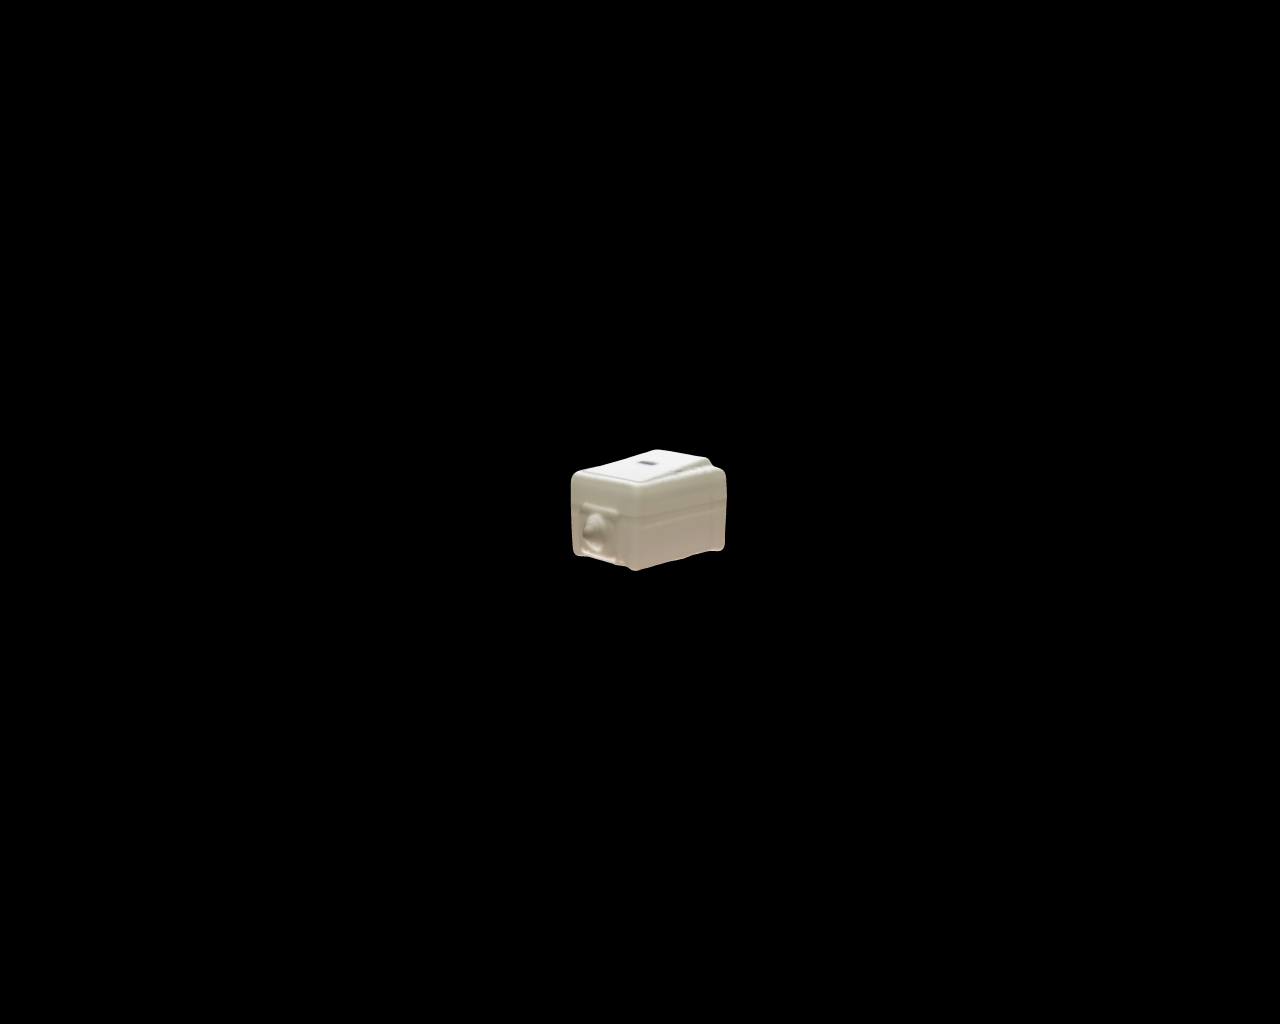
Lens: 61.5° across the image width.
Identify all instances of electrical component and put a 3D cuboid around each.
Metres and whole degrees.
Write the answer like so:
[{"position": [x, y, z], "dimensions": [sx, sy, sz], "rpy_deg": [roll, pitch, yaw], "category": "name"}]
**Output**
[{"position": [0.001, -0.003, 0.650], "dimensions": [0.096, 0.061, 0.062], "rpy_deg": [-11, 17, -42], "category": "electrical component"}]
